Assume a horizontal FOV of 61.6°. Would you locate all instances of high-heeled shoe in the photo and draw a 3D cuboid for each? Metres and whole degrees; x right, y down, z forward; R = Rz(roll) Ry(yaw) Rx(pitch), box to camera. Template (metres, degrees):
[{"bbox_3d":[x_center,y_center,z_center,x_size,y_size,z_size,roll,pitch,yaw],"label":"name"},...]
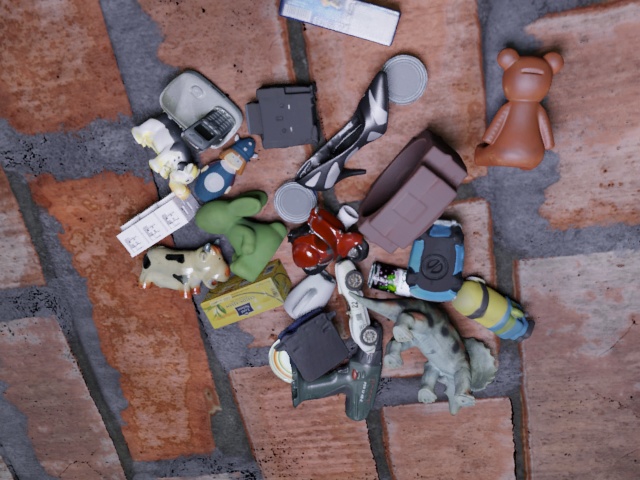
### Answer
[{"bbox_3d":[0.035,-0.192,0.971,0.145,0.086,0.248,-4,133,-15],"label":"high-heeled shoe"}]

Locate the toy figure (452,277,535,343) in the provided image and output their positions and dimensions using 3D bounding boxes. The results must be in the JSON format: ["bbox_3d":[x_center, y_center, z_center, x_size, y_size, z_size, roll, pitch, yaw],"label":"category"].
[{"bbox_3d":[0.350,0.143,1.087,0.180,0.089,0.082,36,105,-5],"label":"toy figure"}]

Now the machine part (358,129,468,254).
[{"bbox_3d":[0.161,-0.086,0.954,0.087,0.201,0.201,36,112,-12],"label":"machine part"}]

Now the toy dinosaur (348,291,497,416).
[{"bbox_3d":[0.221,0.198,1.079,0.131,0.192,0.404,-27,107,35],"label":"toy dinosaur"}]

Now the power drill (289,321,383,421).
[{"bbox_3d":[0.035,0.288,1.182,0.207,0.086,0.231,-4,107,-13],"label":"power drill"}]

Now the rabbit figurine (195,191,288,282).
[{"bbox_3d":[-0.161,-0.023,1.065,0.170,0.121,0.159,36,106,-11],"label":"rabbit figurine"}]

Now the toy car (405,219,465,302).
[{"bbox_3d":[0.224,0.033,1.049,0.109,0.103,0.161,4,99,7],"label":"toy car"}]

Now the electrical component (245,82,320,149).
[{"bbox_3d":[-0.069,-0.230,1.002,0.134,0.058,0.114,-4,110,8],"label":"electrical component"}]

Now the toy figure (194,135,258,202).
[{"bbox_3d":[-0.183,-0.139,1.057,0.154,0.058,0.064,-43,133,19],"label":"toy figure"}]

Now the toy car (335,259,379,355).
[{"bbox_3d":[0.075,0.137,1.105,0.056,0.073,0.201,-15,91,-2],"label":"toy car"}]

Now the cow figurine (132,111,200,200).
[{"bbox_3d":[-0.280,-0.164,1.036,0.098,0.068,0.167,-34,89,-4],"label":"cow figurine"}]

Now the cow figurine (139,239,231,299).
[{"bbox_3d":[-0.280,0.055,1.132,0.195,0.085,0.127,9,102,13],"label":"cow figurine"}]

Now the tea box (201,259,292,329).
[{"bbox_3d":[-0.154,0.113,1.134,0.170,0.098,0.068,-22,108,17],"label":"tea box"}]

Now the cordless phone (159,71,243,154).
[{"bbox_3d":[-0.230,-0.218,0.959,0.146,0.184,0.089,41,116,-11],"label":"cordless phone"}]

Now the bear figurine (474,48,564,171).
[{"bbox_3d":[0.344,-0.223,0.937,0.120,0.132,0.195,3,95,5],"label":"bear figurine"}]

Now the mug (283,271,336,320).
[{"bbox_3d":[-0.021,0.114,1.118,0.081,0.109,0.107,40,103,12],"label":"mug"}]

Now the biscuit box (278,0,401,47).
[{"bbox_3d":[0.034,-0.387,0.920,0.203,0.063,0.059,16,114,1],"label":"biscuit box"}]

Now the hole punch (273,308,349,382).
[{"bbox_3d":[-0.019,0.206,1.092,0.142,0.092,0.115,-30,104,-9],"label":"hole punch"}]

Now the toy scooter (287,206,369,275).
[{"bbox_3d":[-0.002,-0.003,1.050,0.184,0.075,0.135,-17,123,42],"label":"toy scooter"}]
